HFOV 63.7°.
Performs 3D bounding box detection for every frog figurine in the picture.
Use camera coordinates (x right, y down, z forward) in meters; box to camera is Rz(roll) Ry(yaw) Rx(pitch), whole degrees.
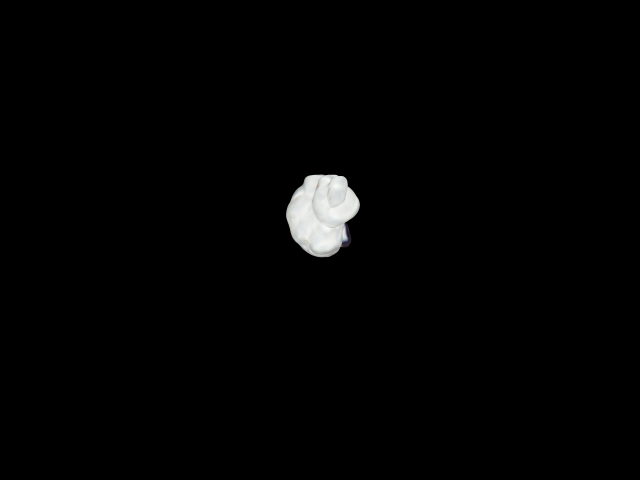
[{"bbox_3d":[0.003,-0.043,0.850,0.123,0.138,0.158,0,-7,0],"label":"frog figurine"}]
